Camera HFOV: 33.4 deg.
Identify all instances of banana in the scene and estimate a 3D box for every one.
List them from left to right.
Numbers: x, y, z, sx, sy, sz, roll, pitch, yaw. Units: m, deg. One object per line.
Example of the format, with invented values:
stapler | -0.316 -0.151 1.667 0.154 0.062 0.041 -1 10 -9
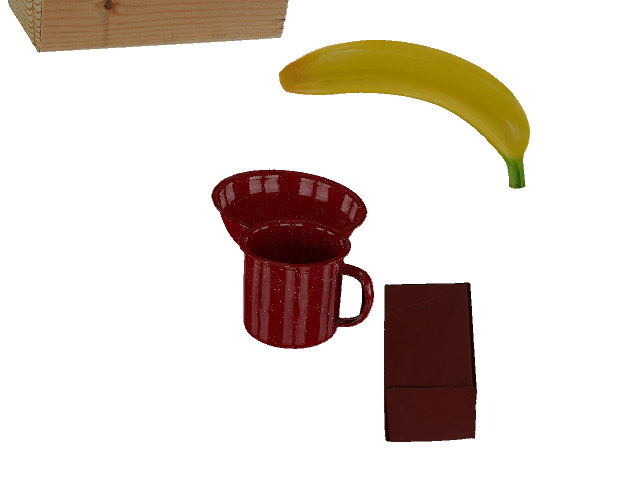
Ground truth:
banana | 0.072 -0.103 0.751 0.197 0.069 0.037 22 -2 -10

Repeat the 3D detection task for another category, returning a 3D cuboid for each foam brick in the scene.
foam brick | 0.062 0.069 0.613 0.051 0.078 0.053 -1 -44 5

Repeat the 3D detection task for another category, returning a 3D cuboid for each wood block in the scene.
wood block | -0.133 -0.214 0.851 0.205 0.091 0.090 -9 41 -29

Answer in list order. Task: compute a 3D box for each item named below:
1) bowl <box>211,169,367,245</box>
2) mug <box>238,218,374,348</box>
bowl | -0.035 -0.018 1.111 0.162 0.055 0.162 7 27 -4
mug | -0.012 0.039 0.888 0.117 0.081 0.093 11 26 16
